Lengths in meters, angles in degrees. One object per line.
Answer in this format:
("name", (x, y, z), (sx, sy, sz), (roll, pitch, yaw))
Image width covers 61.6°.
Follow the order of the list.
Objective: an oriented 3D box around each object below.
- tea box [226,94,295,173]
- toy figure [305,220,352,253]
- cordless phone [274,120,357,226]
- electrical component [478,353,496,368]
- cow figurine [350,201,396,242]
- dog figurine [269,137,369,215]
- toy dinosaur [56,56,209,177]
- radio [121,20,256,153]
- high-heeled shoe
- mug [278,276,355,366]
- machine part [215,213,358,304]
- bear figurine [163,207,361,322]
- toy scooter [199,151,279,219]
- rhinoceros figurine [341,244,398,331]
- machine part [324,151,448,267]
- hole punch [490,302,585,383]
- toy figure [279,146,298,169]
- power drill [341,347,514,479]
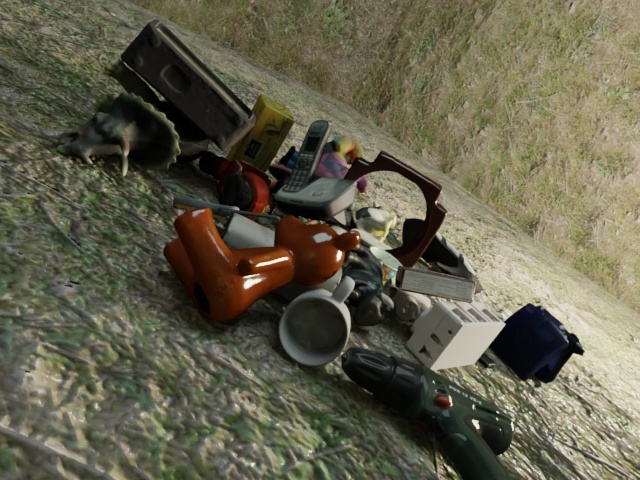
("tea box", (-0.123, -0.185, 1.038), (0.068, 0.169, 0.098), (24, 19, -23))
("toy figure", (-0.003, -0.003, 0.936), (0.154, 0.057, 0.064), (10, 25, -46))
("cordless phone", (0.009, -0.126, 0.964), (0.147, 0.184, 0.088), (13, -8, 44))
("electrical component", (0.264, 0.166, 0.938), (0.075, 0.047, 0.119), (10, 26, -45))
("cow figurine", (0.119, -0.044, 1.220), (0.098, 0.068, 0.167), (28, 17, 8))
("dog figurine", (-0.017, -0.138, 1.113), (0.219, 0.108, 0.191), (4, 63, -26))
("toy dinosaur", (-0.265, -0.190, 0.935), (0.192, 0.131, 0.404), (48, 18, 11))
("radio", (-0.211, -0.253, 0.891), (0.229, 0.073, 0.131), (41, 12, -20))
("high-heeled shoe", (0.288, 0.033, 1.265), (0.145, 0.086, 0.249), (27, 22, -26))
("mug", (0.003, 0.088, 0.657), (0.081, 0.109, 0.107), (31, 6, 1))
("machine part", (-0.060, 0.032, 0.733), (0.243, 0.079, 0.079), (26, 20, -12))
("bear figurine", (-0.062, 0.011, 0.630), (0.196, 0.120, 0.132), (-27, 80, -29))
("toy scooter", (-0.127, -0.089, 0.946), (0.135, 0.075, 0.184), (22, 18, -44))
("rhinoceros figurine", (0.067, 0.074, 0.843), (0.112, 0.073, 0.190), (40, 16, -7))
("machine part", (0.122, -0.052, 1.027), (0.201, 0.201, 0.087), (30, 16, -1))
("hole punch", (0.384, 0.187, 0.977), (0.092, 0.115, 0.142), (11, 26, -29))
("toy figure", (-0.011, -0.140, 1.239), (0.180, 0.082, 0.089), (36, 37, -9))
("power drill", (0.135, 0.218, 0.580), (0.232, 0.086, 0.207), (27, 12, -22))
